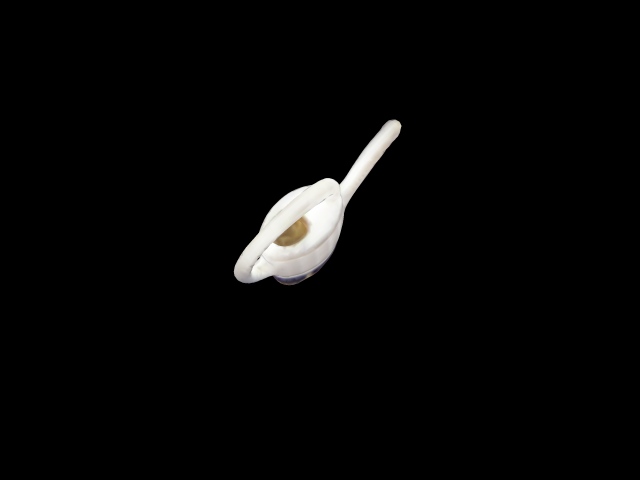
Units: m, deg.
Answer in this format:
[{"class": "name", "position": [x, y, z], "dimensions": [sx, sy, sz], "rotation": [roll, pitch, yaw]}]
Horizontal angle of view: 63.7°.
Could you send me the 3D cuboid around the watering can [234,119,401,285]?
[{"class": "watering can", "position": [0.003, -0.043, 0.850], "dimensions": [0.350, 0.105, 0.221], "rotation": [-41, -14, -13]}]
